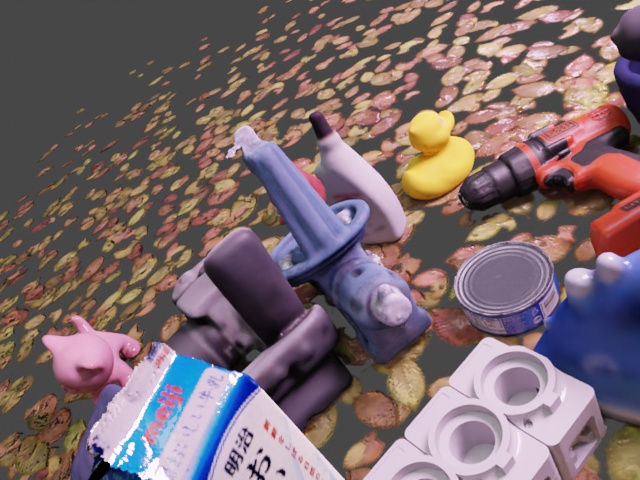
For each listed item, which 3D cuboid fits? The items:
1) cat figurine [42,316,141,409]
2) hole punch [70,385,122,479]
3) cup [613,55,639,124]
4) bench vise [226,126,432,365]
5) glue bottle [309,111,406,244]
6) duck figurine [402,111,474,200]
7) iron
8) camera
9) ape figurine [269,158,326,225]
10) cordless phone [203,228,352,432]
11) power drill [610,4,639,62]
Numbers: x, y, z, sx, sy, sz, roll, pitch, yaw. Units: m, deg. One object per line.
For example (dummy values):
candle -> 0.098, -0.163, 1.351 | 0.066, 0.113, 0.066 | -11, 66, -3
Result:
cat figurine -> -0.261, 0.132, 0.648 | 0.067, 0.118, 0.127 | -34, 34, -3
hole punch -> -0.179, 0.201, 0.523 | 0.108, 0.091, 0.101 | 12, 53, 45
cup -> 0.334, -0.128, 0.531 | 0.091, 0.095, 0.117 | -20, 36, 17
bench vise -> 0.012, -0.006, 0.518 | 0.206, 0.220, 0.122 | 14, 55, 46
glue bottle -> 0.030, -0.067, 0.621 | 0.078, 0.174, 0.037 | -7, 42, 32
duck figurine -> 0.129, -0.106, 0.671 | 0.105, 0.086, 0.077 | -46, 37, -19
iron -> 0.243, 0.041, 0.350 | 0.257, 0.142, 0.119 | -11, 40, 28
camera -> -0.121, 0.090, 0.607 | 0.137, 0.101, 0.142 | -45, 37, -19
ape figurine -> -0.038, -0.069, 0.748 | 0.076, 0.092, 0.077 | -35, 35, -5
cordless phone -> -0.067, 0.087, 0.494 | 0.148, 0.185, 0.093 | -45, 36, -18
power drill -> 0.335, -0.093, 0.385 | 0.229, 0.209, 0.075 | -11, 40, 27
